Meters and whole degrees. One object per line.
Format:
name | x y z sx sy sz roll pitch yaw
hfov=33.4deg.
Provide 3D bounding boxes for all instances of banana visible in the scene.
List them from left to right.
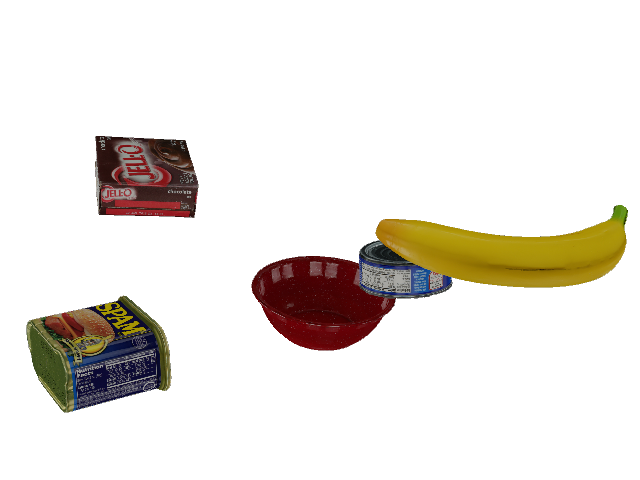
banana | 0.141 0.007 0.776 0.197 0.037 0.069 -2 30 -11

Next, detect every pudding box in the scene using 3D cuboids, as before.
pudding box | -0.168 -0.061 1.012 0.090 0.039 0.113 2 25 -15

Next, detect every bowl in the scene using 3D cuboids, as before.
bowl | 0.002 0.077 1.200 0.162 0.055 0.162 4 26 -2

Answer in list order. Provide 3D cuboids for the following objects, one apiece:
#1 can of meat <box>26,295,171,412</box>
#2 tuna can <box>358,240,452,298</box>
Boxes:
can of meat | -0.179 0.090 0.851 0.083 0.057 0.102 -12 23 -29
tuna can | 0.077 0.024 0.976 0.086 0.034 0.086 -2 16 0
